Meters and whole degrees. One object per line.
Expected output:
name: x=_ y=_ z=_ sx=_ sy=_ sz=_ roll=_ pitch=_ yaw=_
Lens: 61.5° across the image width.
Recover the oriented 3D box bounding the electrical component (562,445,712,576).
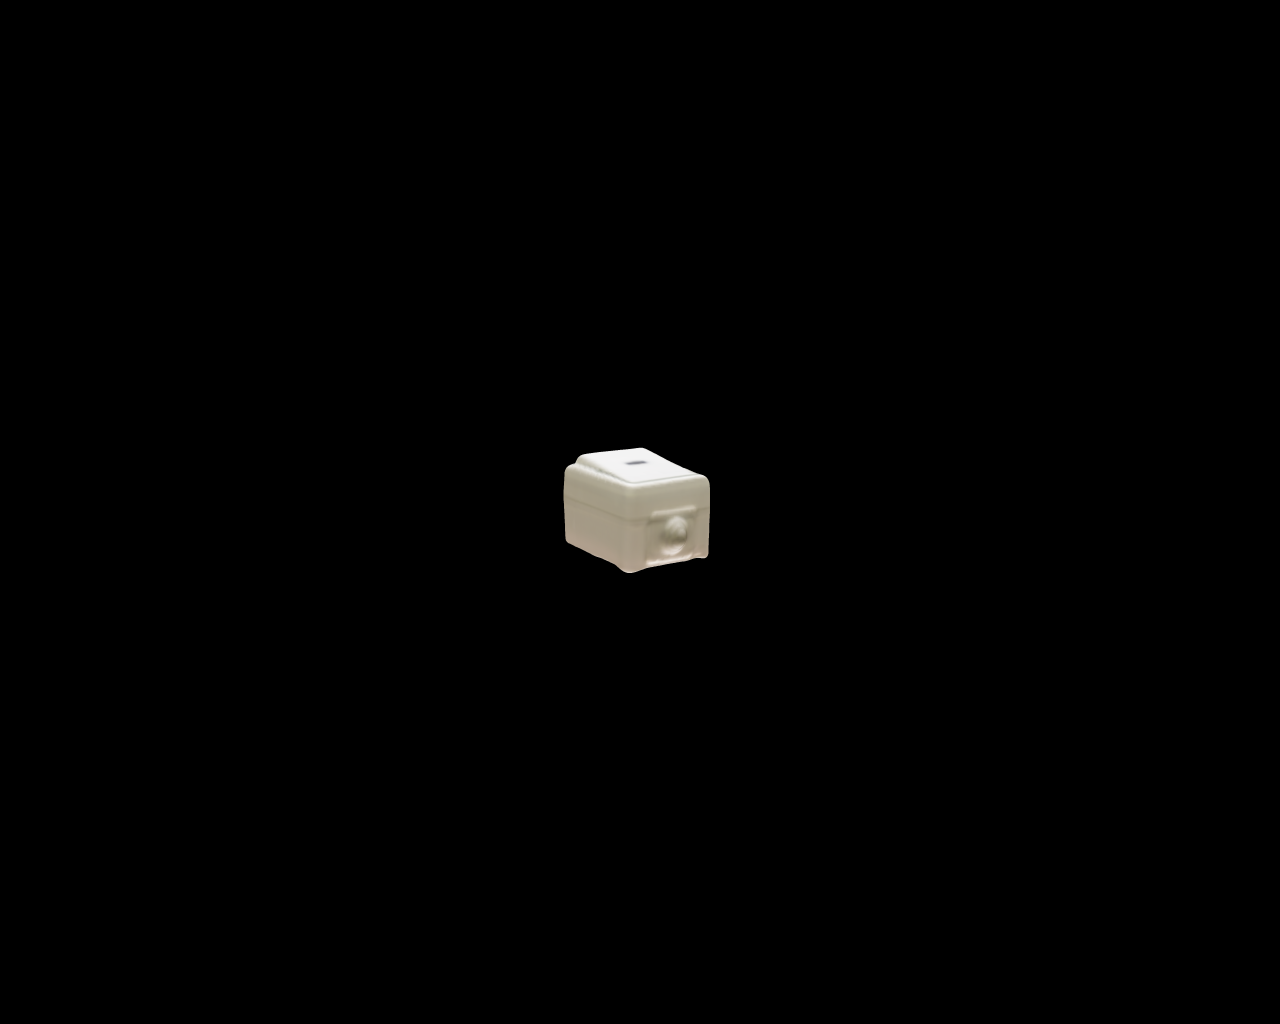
electrical component: x=0.001 y=-0.003 z=0.650 sx=0.062 sy=0.061 sz=0.096 roll=-8 pitch=16 yaw=-31
